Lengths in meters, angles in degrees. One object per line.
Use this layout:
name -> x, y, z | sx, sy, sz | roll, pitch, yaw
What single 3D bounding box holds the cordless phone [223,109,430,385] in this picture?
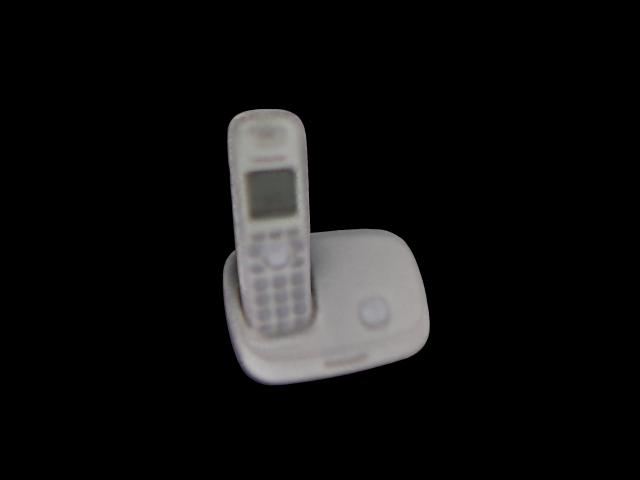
cordless phone -> 0.004, 0.001, 0.400 | 0.148, 0.185, 0.094 | -8, 26, -18
